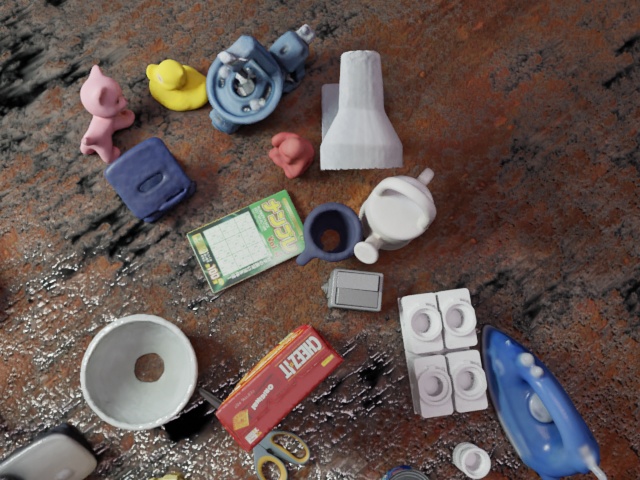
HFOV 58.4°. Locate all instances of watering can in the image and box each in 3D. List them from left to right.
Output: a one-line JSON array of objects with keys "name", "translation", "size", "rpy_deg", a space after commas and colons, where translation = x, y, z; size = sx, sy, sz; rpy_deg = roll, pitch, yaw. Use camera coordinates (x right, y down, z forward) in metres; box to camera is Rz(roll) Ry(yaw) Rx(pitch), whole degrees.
[{"name": "watering can", "translation": [0.118, -0.039, 0.866], "size": [0.101, 0.194, 0.173], "rpy_deg": [17, 81, -1]}]

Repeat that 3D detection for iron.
[{"name": "iron", "translation": [0.335, 0.244, 0.866], "size": [0.119, 0.141, 0.258], "rpy_deg": [-29, 84, -8]}]

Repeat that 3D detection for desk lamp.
[{"name": "desk lamp", "translation": [0.054, -0.180, 0.872], "size": [0.118, 0.213, 0.203], "rpy_deg": [-2, 81, -4]}]

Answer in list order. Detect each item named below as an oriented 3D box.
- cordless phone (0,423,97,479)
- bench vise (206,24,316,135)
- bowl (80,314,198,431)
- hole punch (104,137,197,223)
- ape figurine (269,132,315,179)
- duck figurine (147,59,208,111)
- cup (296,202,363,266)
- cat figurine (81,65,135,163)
[{"name": "cordless phone", "translation": [-0.402, 0.327, 0.776], "size": [0.148, 0.185, 0.094], "rpy_deg": [-36, 85, -8]}, {"name": "bench vise", "translation": [-0.098, -0.274, 0.872], "size": [0.121, 0.219, 0.207], "rpy_deg": [29, 80, 1]}, {"name": "bowl", "translation": [-0.263, 0.196, 0.862], "size": [0.167, 0.074, 0.167], "rpy_deg": [1, 81, -4]}, {"name": "hole punch", "translation": [-0.262, -0.093, 0.898], "size": [0.109, 0.091, 0.101], "rpy_deg": [-37, 86, -8]}, {"name": "ape figurine", "translation": [-0.044, -0.141, 0.921], "size": [0.076, 0.092, 0.078], "rpy_deg": [-5, 82, -5]}, {"name": "duck figurine", "translation": [-0.230, -0.258, 0.928], "size": [0.104, 0.086, 0.077], "rpy_deg": [11, 81, -2]}, {"name": "cup", "translation": [0.008, 0.003, 0.901], "size": [0.118, 0.095, 0.091], "rpy_deg": [-43, 86, -9]}, {"name": "cat figurine", "translation": [-0.342, -0.199, 0.894], "size": [0.067, 0.117, 0.128], "rpy_deg": [16, 81, -1]}]
